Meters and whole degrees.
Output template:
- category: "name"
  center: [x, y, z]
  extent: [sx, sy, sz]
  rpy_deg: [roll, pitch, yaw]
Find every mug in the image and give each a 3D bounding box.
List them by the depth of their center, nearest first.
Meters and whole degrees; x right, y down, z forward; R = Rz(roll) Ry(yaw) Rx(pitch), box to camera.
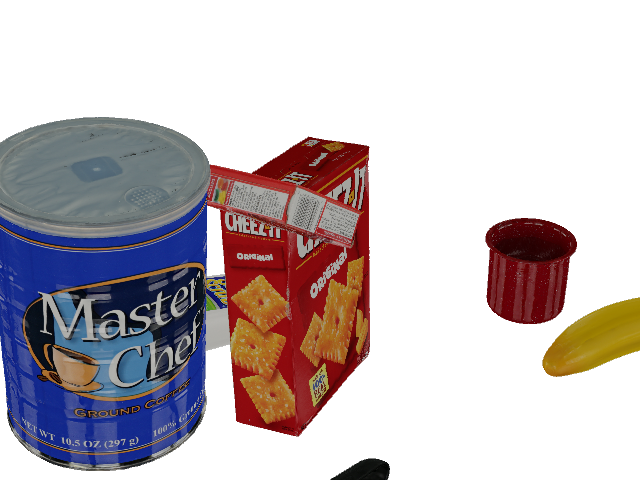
- category: "mug"
  center: [0.215, 0.028, 1.128]
  extent: [0.093, 0.081, 0.117]
  rpy_deg: [-5, 31, -7]

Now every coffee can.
- category: "coffee can"
  center: [-0.106, 0.025, 0.518]
  extent: [0.103, 0.140, 0.103]
  rpy_deg: [3, 32, -2]

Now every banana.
- category: "banana"
  center: [0.252, 0.066, 0.765]
  extent: [0.197, 0.037, 0.069]
  rpy_deg: [-1, 33, -2]

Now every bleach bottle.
- category: "bleach bottle"
  center: [-0.098, 0.073, 1.240]
  extent: [0.250, 0.068, 0.103]
  rpy_deg: [-12, 35, -21]

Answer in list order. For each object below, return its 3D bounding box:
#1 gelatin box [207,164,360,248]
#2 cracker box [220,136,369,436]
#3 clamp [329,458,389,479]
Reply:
- category: "gelatin box"
  center: [-0.026, -0.022, 0.716]
  extent: [0.073, 0.030, 0.089]
  rpy_deg: [16, -2, 32]
- category: "cracker box"
  center: [-0.014, 0.036, 0.934]
  extent: [0.072, 0.214, 0.164]
  rpy_deg: [10, 26, 24]
- category: "clamp"
  center: [-0.040, 0.197, 0.661]
  extent: [0.210, 0.036, 0.164]
  rpy_deg: [-2, 28, 2]
